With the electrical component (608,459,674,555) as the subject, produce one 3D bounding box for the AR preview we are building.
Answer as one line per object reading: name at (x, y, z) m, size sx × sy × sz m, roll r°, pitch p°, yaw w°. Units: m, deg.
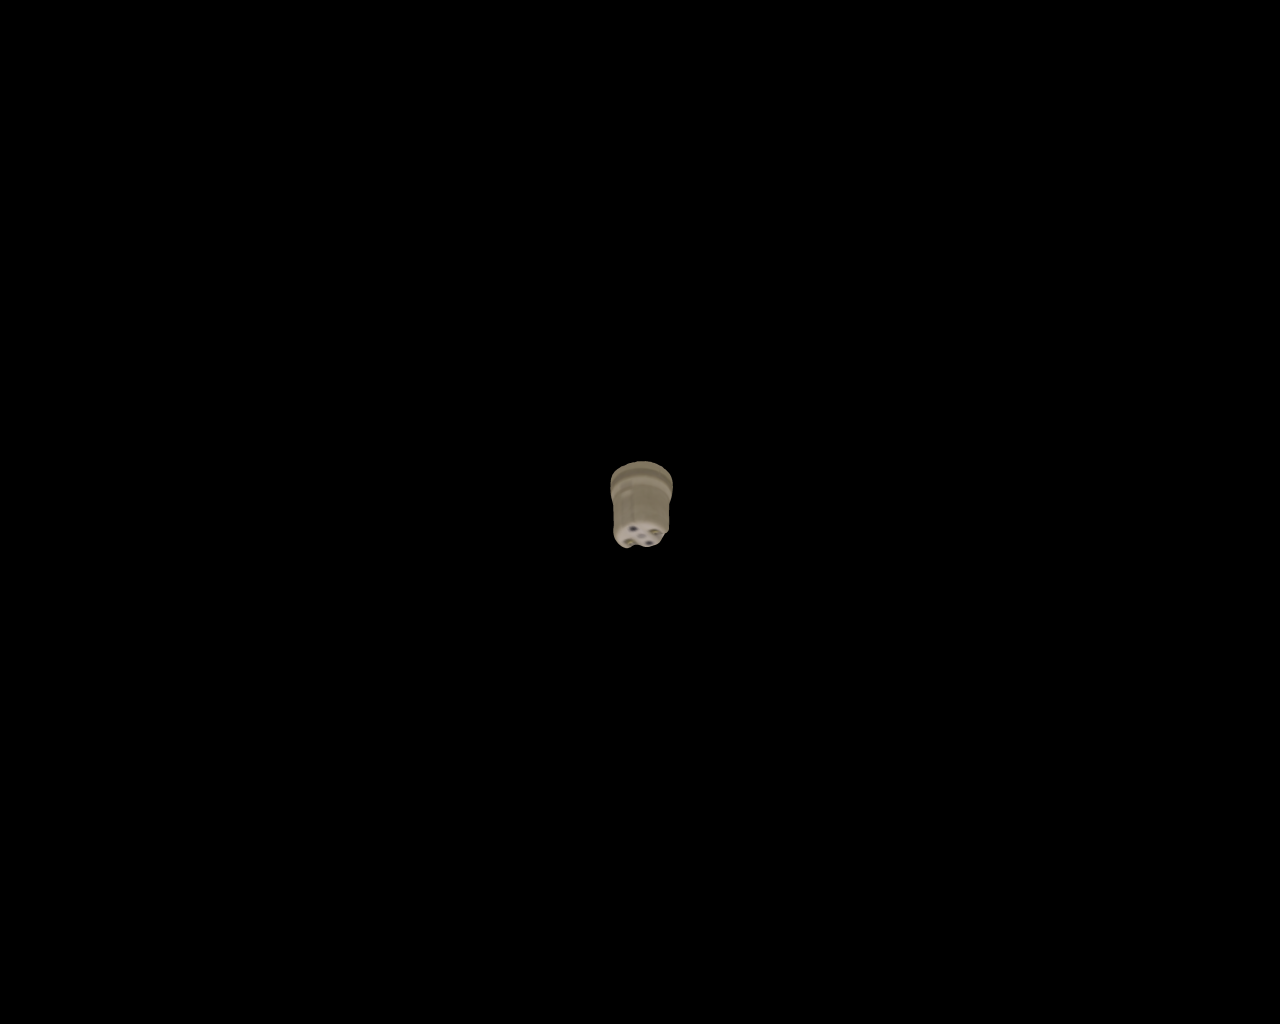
electrical component at (0.001, -0.003, 0.650) m, size 0.040 × 0.046 × 0.040 m, roll 0°, pitch -40°, yaw 0°
